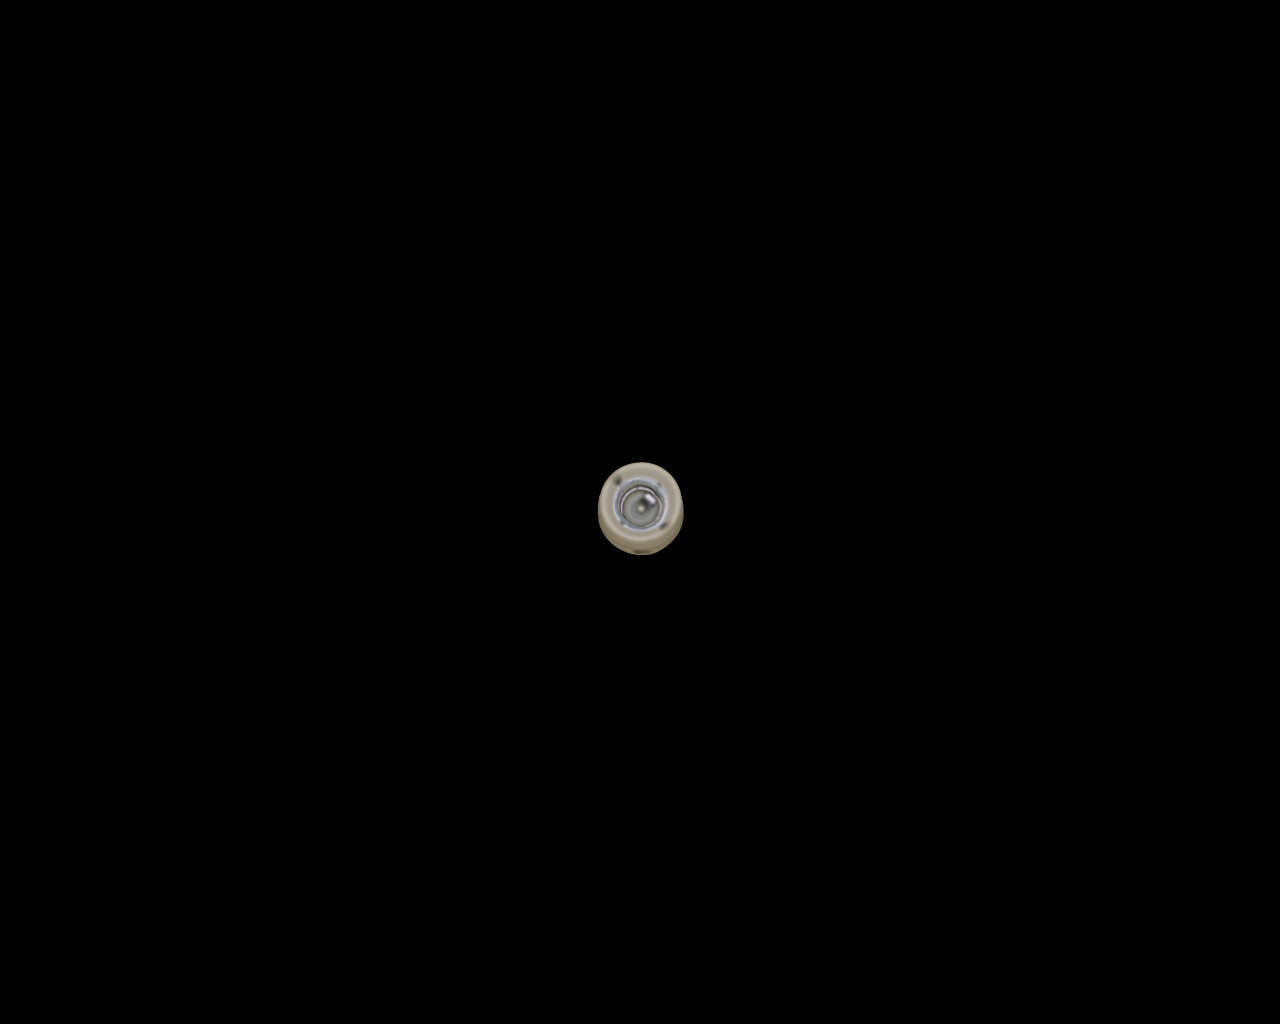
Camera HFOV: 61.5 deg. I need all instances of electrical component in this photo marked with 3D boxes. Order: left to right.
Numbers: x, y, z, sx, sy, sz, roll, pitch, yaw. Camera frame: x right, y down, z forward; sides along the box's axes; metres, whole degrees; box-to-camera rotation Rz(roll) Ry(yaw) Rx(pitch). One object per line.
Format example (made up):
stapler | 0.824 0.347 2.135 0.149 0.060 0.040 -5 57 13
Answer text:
electrical component | 0.001 -0.003 0.650 0.055 0.055 0.047 0 -9 0
